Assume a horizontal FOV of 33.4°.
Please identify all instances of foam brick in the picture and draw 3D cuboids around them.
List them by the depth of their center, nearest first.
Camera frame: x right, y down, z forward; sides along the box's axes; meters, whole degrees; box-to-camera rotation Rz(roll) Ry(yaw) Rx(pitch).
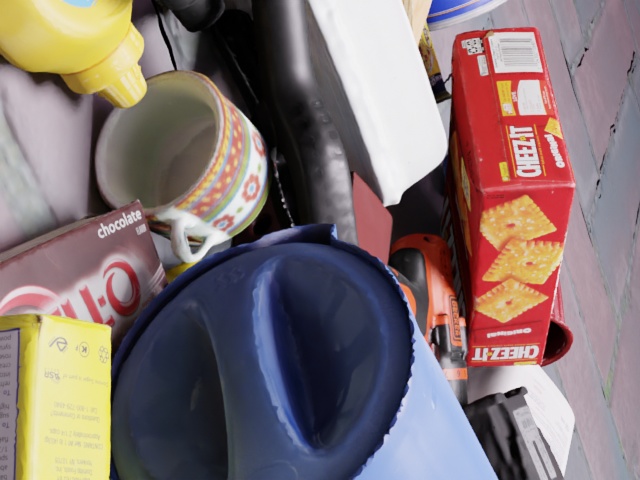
[{"bbox_3d":[-0.004,0.001,0.625,0.051,0.078,0.053,50,38,-46],"label":"foam brick"}]

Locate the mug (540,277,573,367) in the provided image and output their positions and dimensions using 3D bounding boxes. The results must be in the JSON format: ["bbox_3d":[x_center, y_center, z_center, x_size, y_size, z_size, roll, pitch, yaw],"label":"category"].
[{"bbox_3d":[0.163,0.053,0.938,0.117,0.093,0.081,24,48,-24],"label":"mug"}]

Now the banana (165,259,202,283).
[{"bbox_3d":[-0.021,0.044,0.574,0.197,0.070,0.037,19,98,-47],"label":"banana"}]

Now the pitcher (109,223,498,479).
[{"bbox_3d":[0.014,0.124,0.481,0.145,0.149,0.242,48,-6,44],"label":"pitcher"}]

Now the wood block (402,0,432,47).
[{"bbox_3d":[0.039,-0.220,0.762,0.206,0.091,0.090,-70,160,-47],"label":"wood block"}]

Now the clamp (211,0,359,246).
[{"bbox_3d":[-0.016,-0.068,0.548,0.165,0.036,0.210,113,-39,-69],"label":"clamp"}]

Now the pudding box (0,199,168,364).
[{"bbox_3d":[-0.105,0.042,0.450,0.113,0.039,0.090,-38,113,-61],"label":"pudding box"}]

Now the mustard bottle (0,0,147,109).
[{"bbox_3d":[-0.131,-0.129,0.445,0.191,0.058,0.096,55,20,-39],"label":"mustard bottle"}]

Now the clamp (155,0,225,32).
[{"bbox_3d":[-0.077,-0.137,0.516,0.120,0.039,0.171,62,7,15],"label":"clamp"}]

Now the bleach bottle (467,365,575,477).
[{"bbox_3d":[0.135,0.192,0.812,0.102,0.068,0.250,49,33,-11],"label":"bleach bottle"}]

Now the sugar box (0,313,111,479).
[{"bbox_3d":[-0.114,0.116,0.342,0.048,0.093,0.176,22,61,-59],"label":"sugar box"}]

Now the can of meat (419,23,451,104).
[{"bbox_3d":[0.055,-0.138,0.824,0.102,0.058,0.084,-31,106,-63],"label":"can of meat"}]

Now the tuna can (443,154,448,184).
[{"bbox_3d":[0.153,-0.059,0.954,0.086,0.086,0.034,33,49,-55],"label":"tuna can"}]

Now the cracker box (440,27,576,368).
[{"bbox_3d":[0.135,-0.028,0.814,0.214,0.072,0.164,87,1,-50],"label":"cracker box"}]

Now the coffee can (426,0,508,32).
[{"bbox_3d":[0.100,-0.263,0.911,0.140,0.103,0.102,67,29,-21],"label":"coffee can"}]

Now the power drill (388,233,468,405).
[{"bbox_3d":[0.049,0.079,0.727,0.187,0.057,0.184,16,65,-63],"label":"power drill"}]
